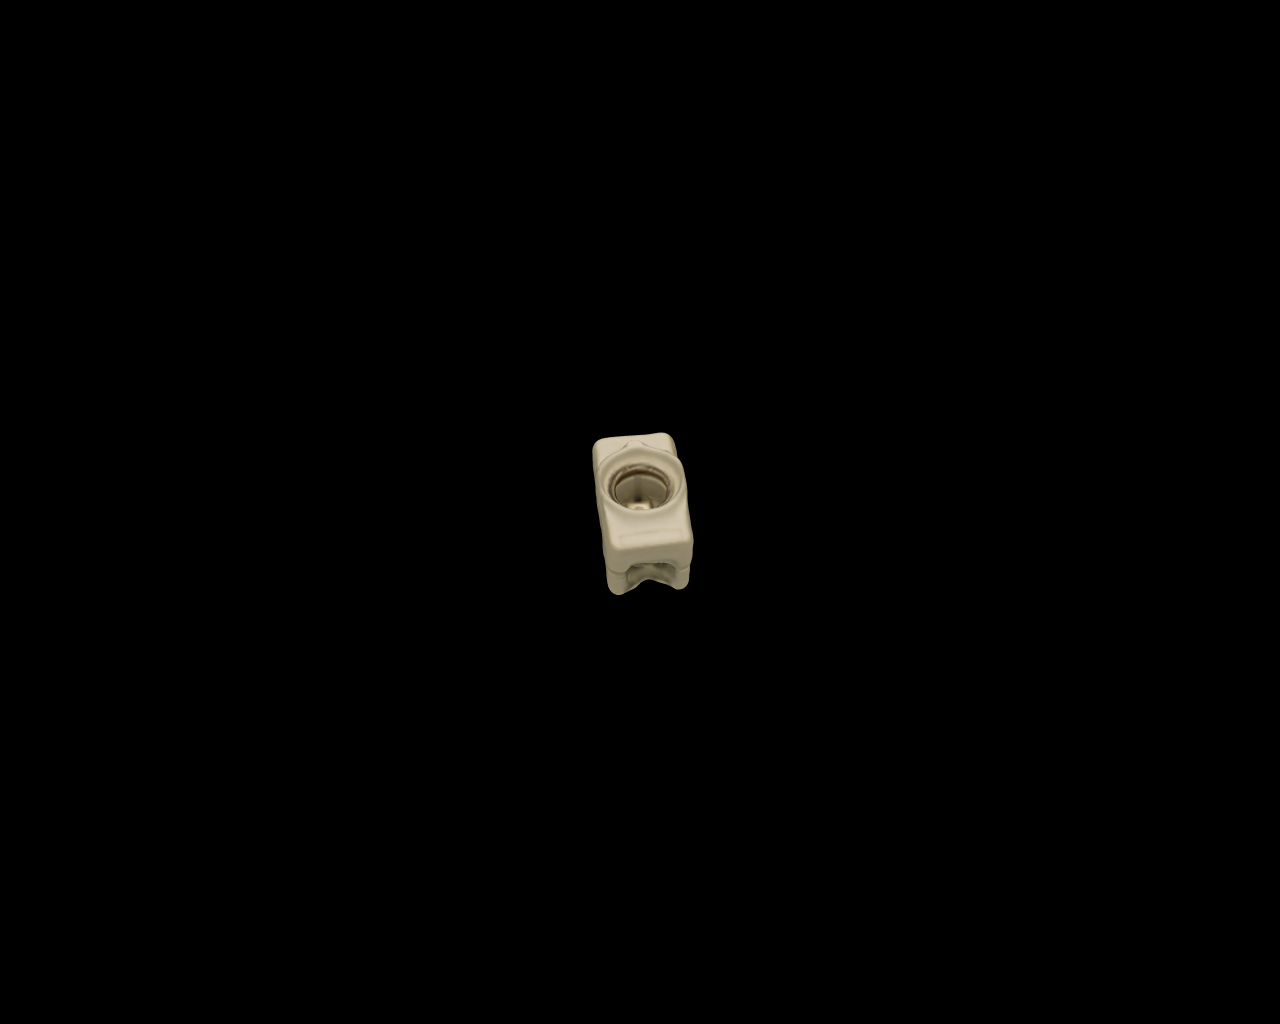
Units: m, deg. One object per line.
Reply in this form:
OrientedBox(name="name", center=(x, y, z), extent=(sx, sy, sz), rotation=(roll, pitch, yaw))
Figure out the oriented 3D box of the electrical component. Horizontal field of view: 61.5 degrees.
OrientedBox(name="electrical component", center=(0.001, -0.003, 0.650), extent=(0.050, 0.090, 0.055), rotation=(-5, -39, -4))
